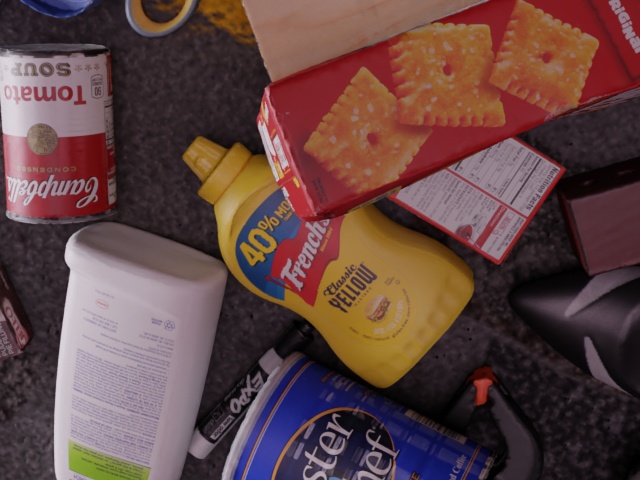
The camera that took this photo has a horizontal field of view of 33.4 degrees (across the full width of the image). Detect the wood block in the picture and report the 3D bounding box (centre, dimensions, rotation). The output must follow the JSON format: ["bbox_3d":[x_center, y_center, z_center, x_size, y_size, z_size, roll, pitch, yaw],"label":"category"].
[{"bbox_3d":[0.059,-0.165,0.598,0.206,0.091,0.090,-19,102,8],"label":"wood block"}]

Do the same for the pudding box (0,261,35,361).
[{"bbox_3d":[-0.252,0.034,0.696,0.090,0.039,0.113,-19,103,9],"label":"pudding box"}]

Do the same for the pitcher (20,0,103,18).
[{"bbox_3d":[-0.183,-0.243,0.571,0.243,0.145,0.149,32,80,3],"label":"pitcher"}]

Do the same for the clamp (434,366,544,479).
[{"bbox_3d":[0.099,0.172,0.712,0.120,0.039,0.171,-10,97,4],"label":"clamp"}]

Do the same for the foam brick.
[{"bbox_3d":[0.190,-0.018,0.648,0.078,0.053,0.051,-16,103,7],"label":"foam brick"}]

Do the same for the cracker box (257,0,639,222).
[{"bbox_3d":[0.078,-0.076,0.553,0.213,0.164,0.072,-21,92,-4],"label":"cracker box"}]

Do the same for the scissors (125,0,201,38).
[{"bbox_3d":[-0.060,-0.195,0.636,0.202,0.016,0.096,-27,102,10],"label":"scissors"}]

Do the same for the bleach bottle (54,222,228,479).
[{"bbox_3d":[-0.135,0.121,0.701,0.102,0.068,0.251,19,109,11],"label":"bleach bottle"}]

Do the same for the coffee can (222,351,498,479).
[{"bbox_3d":[0.024,0.145,0.658,0.140,0.102,0.103,25,105,13],"label":"coffee can"}]

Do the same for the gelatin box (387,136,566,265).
[{"bbox_3d":[0.095,-0.038,0.661,0.089,0.030,0.073,31,103,-4],"label":"gelatin box"}]

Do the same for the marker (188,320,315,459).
[{"bbox_3d":[-0.046,0.099,0.711,0.020,0.020,0.121,40,103,-7],"label":"marker"}]

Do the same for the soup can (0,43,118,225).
[{"bbox_3d":[-0.159,-0.066,0.650,0.068,0.068,0.102,1,104,3],"label":"soup can"}]

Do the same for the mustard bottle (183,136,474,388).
[{"bbox_3d":[-0.004,0.001,0.662,0.191,0.058,0.096,38,109,-6],"label":"mustard bottle"}]
